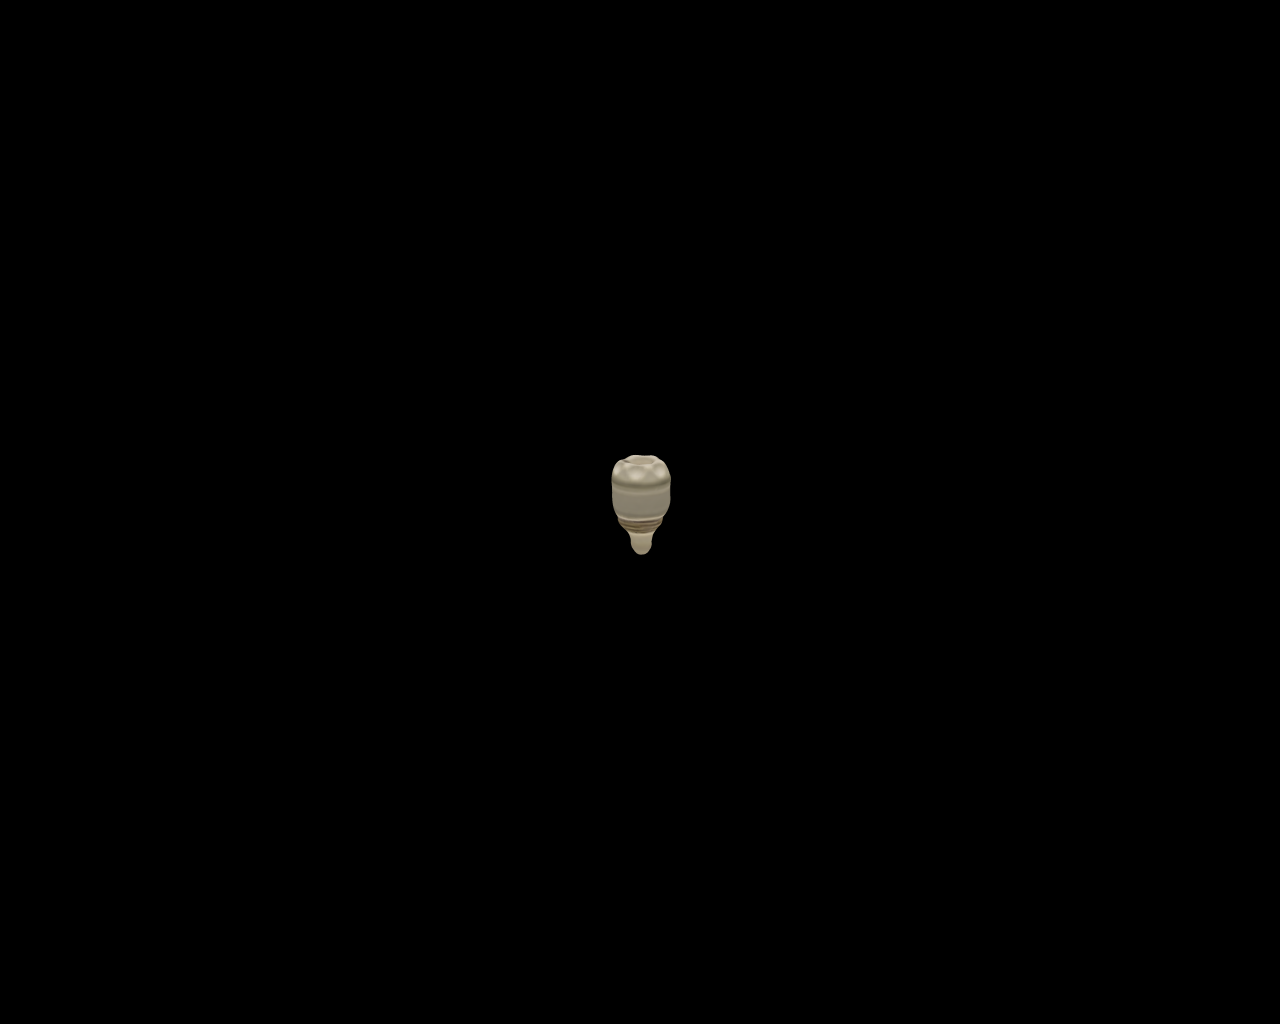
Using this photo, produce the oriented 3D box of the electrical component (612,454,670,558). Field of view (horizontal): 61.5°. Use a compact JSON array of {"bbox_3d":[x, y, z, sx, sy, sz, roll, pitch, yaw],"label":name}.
[{"bbox_3d":[0.001,-0.003,0.650,0.035,0.061,0.035,0,20,0],"label":"electrical component"}]
